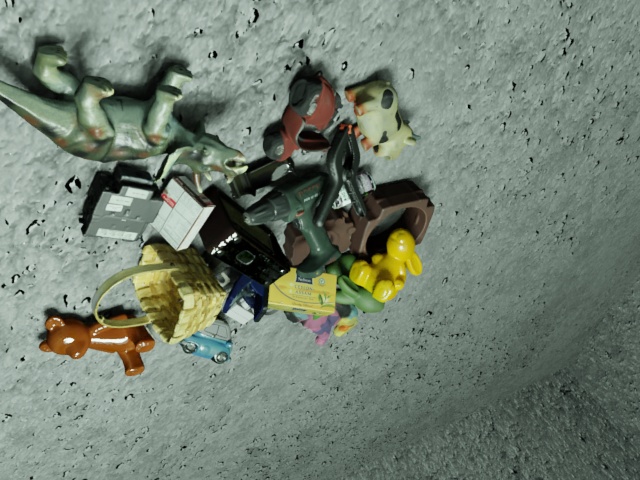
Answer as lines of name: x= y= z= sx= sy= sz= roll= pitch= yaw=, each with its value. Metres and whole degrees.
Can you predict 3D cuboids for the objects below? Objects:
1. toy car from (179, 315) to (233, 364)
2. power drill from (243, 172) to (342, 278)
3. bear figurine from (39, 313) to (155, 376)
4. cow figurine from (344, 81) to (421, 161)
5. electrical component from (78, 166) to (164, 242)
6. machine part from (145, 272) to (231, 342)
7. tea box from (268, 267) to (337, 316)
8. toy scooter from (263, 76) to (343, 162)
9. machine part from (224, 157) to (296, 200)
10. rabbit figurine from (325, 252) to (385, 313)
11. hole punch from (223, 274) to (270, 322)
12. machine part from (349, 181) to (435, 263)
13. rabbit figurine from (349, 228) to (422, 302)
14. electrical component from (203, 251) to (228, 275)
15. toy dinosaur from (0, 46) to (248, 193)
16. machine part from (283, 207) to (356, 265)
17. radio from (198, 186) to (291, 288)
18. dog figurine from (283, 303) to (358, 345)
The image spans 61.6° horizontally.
toy car: x=-0.275 y=0.227 z=1.307 sx=0.161 sy=0.109 sz=0.103 roll=31 pitch=89 yaw=-39
power drill: x=-0.045 y=-0.025 z=1.111 sx=0.232 sy=0.086 sz=0.207 roll=-40 pitch=117 yaw=-35
bear figurine: x=-0.466 y=0.214 z=1.119 sx=0.196 sy=0.132 sz=0.120 roll=1 pitch=129 yaw=-45
cow figurine: x=0.131 y=-0.237 z=1.086 sx=0.127 sy=0.086 sz=0.194 roll=-24 pitch=142 yaw=-2
electrical component: x=-0.346 y=-0.064 z=0.947 sx=0.115 sy=0.058 sz=0.134 roll=9 pitch=126 yaw=-45
machine part: x=-0.303 y=0.153 z=1.208 sx=0.243 sy=0.079 sz=0.079 roll=-35 pitch=143 yaw=2
tea box: x=-0.050 y=0.123 z=1.291 sx=0.169 sy=0.098 sz=0.068 roll=9 pitch=161 yaw=-19
toy scooter: x=-0.015 y=-0.216 z=1.004 sx=0.135 sy=0.075 sz=0.183 roll=7 pitch=131 yaw=-41
machine part: x=-0.116 y=-0.131 z=1.058 sx=0.139 sy=0.039 sz=0.084 roll=-24 pitch=137 yaw=-10
rabbit figurine: x=0.098 y=0.112 z=1.379 sx=0.159 sy=0.170 sz=0.121 roll=0 pitch=132 yaw=-38
hole punch: x=-0.166 y=0.116 z=1.232 sx=0.092 sy=0.116 sz=0.142 roll=12 pitch=150 yaw=-11
machine part: x=0.168 y=-0.042 z=1.328 sx=0.201 sy=0.087 sz=0.201 roll=-14 pitch=141 yaw=-23
rabbit figurine: x=0.181 y=0.055 z=1.288 sx=0.162 sy=0.122 sz=0.173 roll=10 pitch=108 yaw=-46
electrical component: x=-0.221 y=0.042 z=1.153 sx=0.094 sy=0.063 sz=0.021 roll=-40 pitch=143 yaw=8
toy dinosaur: x=-0.313 y=-0.172 z=0.810 sx=0.405 sy=0.131 sz=0.192 roll=3 pitch=131 yaw=-30
machine part: x=-0.003 y=-0.004 z=1.270 sx=0.179 sy=0.056 sz=0.179 roll=-19 pitch=142 yaw=-16
radio: x=-0.157 y=0.002 z=1.098 sx=0.073 sy=0.131 sz=0.229 roll=-37 pitch=143 yaw=10
dog figurine: x=0.002 y=0.178 z=1.441 sx=0.191 sy=0.109 sz=0.219 roll=-27 pitch=140 yaw=-7
